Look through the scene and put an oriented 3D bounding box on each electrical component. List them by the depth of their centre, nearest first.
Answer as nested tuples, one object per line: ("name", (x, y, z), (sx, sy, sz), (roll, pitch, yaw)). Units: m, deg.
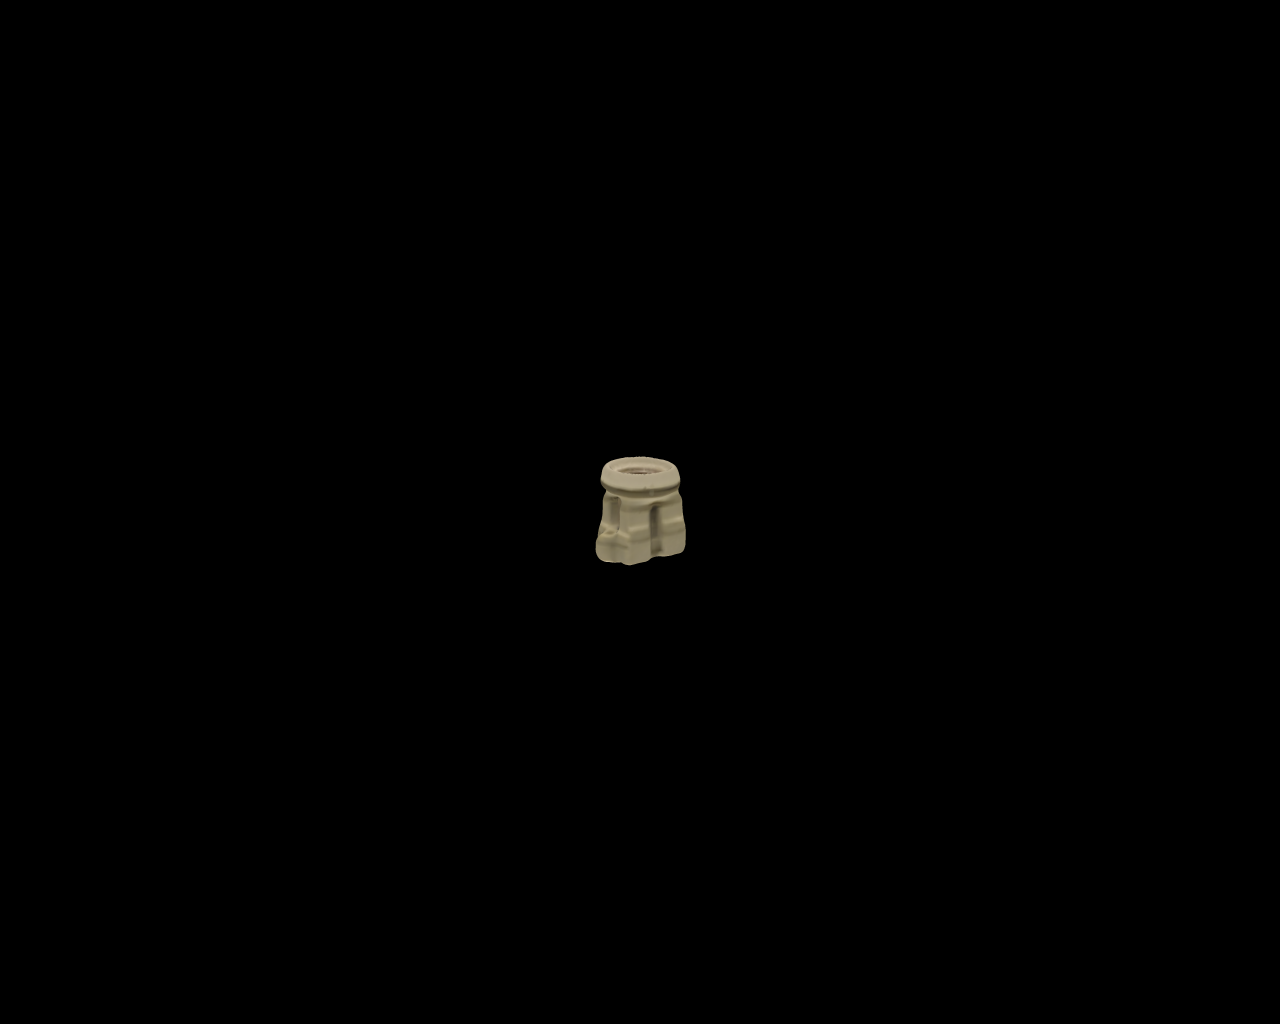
("electrical component", (0.001, -0.003, 0.650), (0.066, 0.055, 0.048), (-12, 23, -31))
